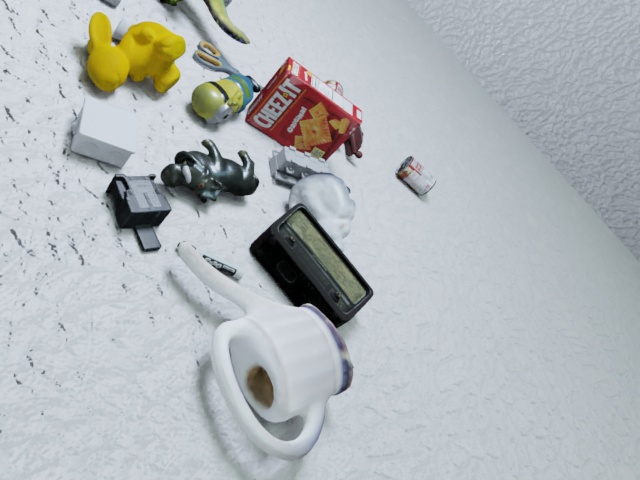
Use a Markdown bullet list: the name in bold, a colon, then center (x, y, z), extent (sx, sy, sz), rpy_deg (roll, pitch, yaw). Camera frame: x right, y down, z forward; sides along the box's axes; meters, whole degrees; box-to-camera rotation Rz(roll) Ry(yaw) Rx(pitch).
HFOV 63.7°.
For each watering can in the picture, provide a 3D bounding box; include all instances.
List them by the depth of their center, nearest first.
- **watering can**: center (-0.076, 0.144, 0.782), extent (0.225, 0.102, 0.352), rpy_deg (-3, 60, -49)

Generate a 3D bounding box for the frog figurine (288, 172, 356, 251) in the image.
- **frog figurine**: center (0.003, -0.053, 1.046), extent (0.137, 0.120, 0.163), rpy_deg (4, 57, -4)

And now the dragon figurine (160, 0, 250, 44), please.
- **dragon figurine**: center (-0.291, -0.649, 1.246), extent (0.408, 0.120, 0.248), rpy_deg (39, 48, -12)
